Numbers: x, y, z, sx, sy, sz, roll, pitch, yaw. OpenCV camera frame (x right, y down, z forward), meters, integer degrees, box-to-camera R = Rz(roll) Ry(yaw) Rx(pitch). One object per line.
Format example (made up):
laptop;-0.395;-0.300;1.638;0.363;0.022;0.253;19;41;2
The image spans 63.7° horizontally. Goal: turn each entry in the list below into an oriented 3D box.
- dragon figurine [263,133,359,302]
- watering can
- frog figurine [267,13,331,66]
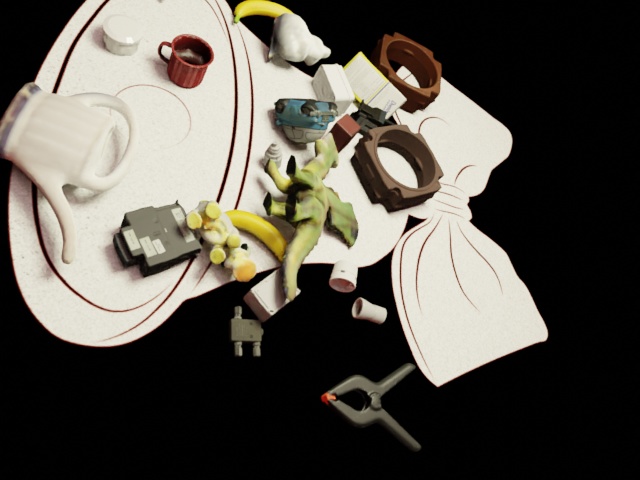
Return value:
dragon figurine;0.003;-0.054;1.081;0.241;0.121;0.418;17;59;-39
watering can;-0.454;-0.141;0.896;0.223;0.102;0.356;21;56;-15
frog figurine;-0.046;-0.502;1.306;0.159;0.120;0.141;8;41;-11
